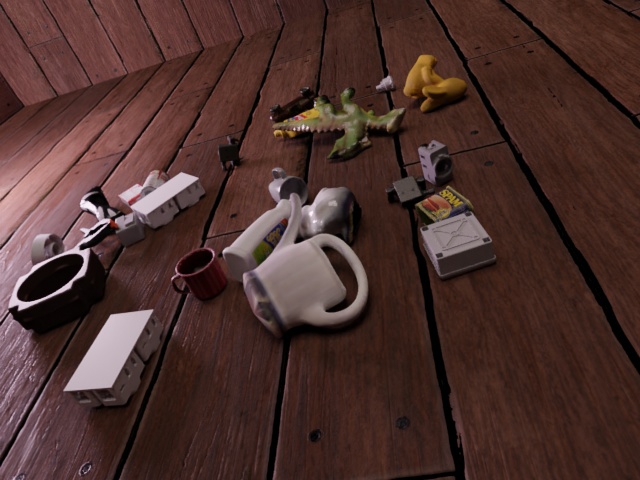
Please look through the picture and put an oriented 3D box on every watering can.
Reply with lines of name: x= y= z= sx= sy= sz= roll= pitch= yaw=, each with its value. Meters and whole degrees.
watering can: x=-0.052 y=0.051 z=1.021 sx=0.225 sy=0.101 sz=0.354 roll=-28 pitch=48 yaw=-11

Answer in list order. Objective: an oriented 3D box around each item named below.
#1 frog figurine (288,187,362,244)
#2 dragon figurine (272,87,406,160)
frog figurine: x=0.004 y=-0.058 z=1.156 sx=0.159 sy=0.120 sz=0.140 roll=4 pitch=59 yaw=15
dragon figurine: x=0.052 y=-0.324 z=1.518 sx=0.409 sy=0.119 sz=0.249 roll=-16 pitch=42 yaw=10
